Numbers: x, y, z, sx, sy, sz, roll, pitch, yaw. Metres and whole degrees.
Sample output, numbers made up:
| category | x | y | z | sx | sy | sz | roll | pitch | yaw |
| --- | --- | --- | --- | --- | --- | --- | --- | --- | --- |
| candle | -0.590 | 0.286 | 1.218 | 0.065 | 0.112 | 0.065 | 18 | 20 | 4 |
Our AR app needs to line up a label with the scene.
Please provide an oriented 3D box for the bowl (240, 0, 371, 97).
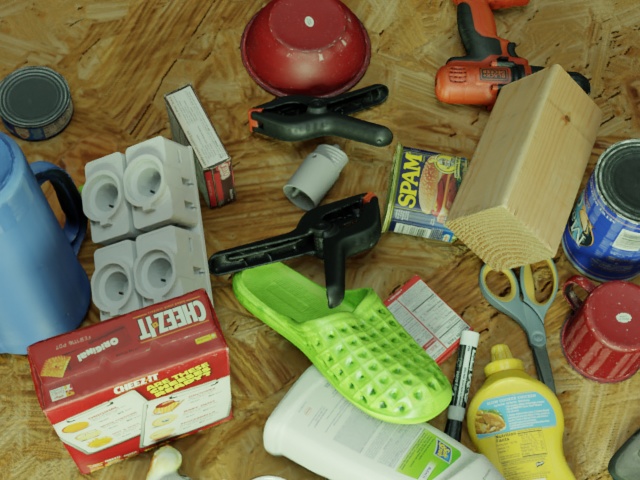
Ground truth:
| category | x | y | z | sx | sy | sz | roll | pitch | yaw |
| --- | --- | --- | --- | --- | --- | --- | --- | --- | --- |
| bowl | -0.016 | -0.248 | 1.287 | 0.162 | 0.055 | 0.162 | 1 | 63 | -2 |

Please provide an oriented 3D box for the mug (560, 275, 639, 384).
| category | x | y | z | sx | sy | sz | roll | pitch | yaw |
| --- | --- | --- | --- | --- | --- | --- | --- | --- | --- |
| mug | 0.299 | 0.084 | 1.116 | 0.093 | 0.081 | 0.117 | -30 | 68 | -16 |

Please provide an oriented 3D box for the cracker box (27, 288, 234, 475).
| category | x | y | z | sx | sy | sz | roll | pitch | yaw |
| --- | --- | --- | --- | --- | --- | --- | --- | --- | --- |
| cracker box | -0.169 | 0.136 | 0.996 | 0.164 | 0.214 | 0.072 | -19 | 66 | -12 |

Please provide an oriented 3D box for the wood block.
| category | x | y | z | sx | sy | sz | roll | pitch | yaw |
| --- | --- | --- | --- | --- | --- | --- | --- | --- | --- |
| wood block | 0.226 | -0.079 | 1.165 | 0.090 | 0.090 | 0.206 | 41 | 57 | -22 |

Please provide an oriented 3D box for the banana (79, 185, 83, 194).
| category | x | y | z | sx | sy | sz | roll | pitch | yaw |
| --- | --- | --- | --- | --- | --- | --- | --- | --- | --- |
| banana | -0.182 | -0.011 | 1.174 | 0.069 | 0.037 | 0.198 | -45 | 69 | 4 |

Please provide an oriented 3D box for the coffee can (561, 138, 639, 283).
| category | x | y | z | sx | sy | sz | roll | pitch | yaw |
| --- | --- | --- | --- | --- | --- | --- | --- | --- | --- |
| coffee can | 0.325 | -0.028 | 1.141 | 0.103 | 0.140 | 0.103 | 1 | 63 | -2 |

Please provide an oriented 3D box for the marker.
| category | x | y | z | sx | sy | sz | roll | pitch | yaw |
| --- | --- | --- | --- | --- | --- | --- | --- | --- | --- |
| marker | 0.144 | 0.153 | 1.095 | 0.020 | 0.020 | 0.121 | 11 | 78 | 3 |

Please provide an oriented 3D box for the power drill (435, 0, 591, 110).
| category | x | y | z | sx | sy | sz | roll | pitch | yaw |
| --- | --- | --- | --- | --- | --- | --- | --- | --- | --- |
| power drill | 0.230 | -0.243 | 1.294 | 0.184 | 0.057 | 0.187 | 2 | 63 | -1 |

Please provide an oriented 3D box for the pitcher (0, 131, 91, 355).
| category | x | y | z | sx | sy | sz | roll | pitch | yaw |
| --- | --- | --- | --- | --- | --- | --- | --- | --- | --- |
| pitcher | -0.308 | -0.006 | 1.047 | 0.145 | 0.243 | 0.149 | -12 | 58 | -7 |

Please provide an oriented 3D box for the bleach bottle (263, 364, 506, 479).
| category | x | y | z | sx | sy | sz | roll | pitch | yaw |
| --- | --- | --- | --- | --- | --- | --- | --- | --- | --- |
| bleach bottle | 0.075 | 0.217 | 1.024 | 0.251 | 0.068 | 0.102 | 26 | 55 | 21 |

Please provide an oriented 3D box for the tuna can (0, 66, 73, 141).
| category | x | y | z | sx | sy | sz | roll | pitch | yaw |
| --- | --- | --- | --- | --- | --- | --- | --- | --- | --- |
| tuna can | -0.331 | -0.158 | 1.240 | 0.086 | 0.034 | 0.086 | 1 | 63 | -2 |

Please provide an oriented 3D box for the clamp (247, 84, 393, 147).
| category | x | y | z | sx | sy | sz | roll | pitch | yaw |
| --- | --- | --- | --- | --- | --- | --- | --- | --- | --- |
| clamp | 0.005 | -0.148 | 1.240 | 0.171 | 0.039 | 0.120 | 5 | 31 | 8 |

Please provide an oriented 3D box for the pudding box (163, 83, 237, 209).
| category | x | y | z | sx | sy | sz | roll | pitch | yaw |
| --- | --- | --- | --- | --- | --- | --- | --- | --- | --- |
| pudding box | -0.133 | -0.103 | 1.189 | 0.039 | 0.090 | 0.113 | -25 | 66 | -13 |

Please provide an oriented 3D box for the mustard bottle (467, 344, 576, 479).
| category | x | y | z | sx | sy | sz | roll | pitch | yaw |
| --- | --- | --- | --- | --- | --- | --- | --- | --- | --- |
| mustard bottle | 0.198 | 0.195 | 1.067 | 0.096 | 0.058 | 0.191 | -12 | 63 | 8 |

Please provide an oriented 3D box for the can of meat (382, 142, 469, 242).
| category | x | y | z | sx | sy | sz | roll | pitch | yaw |
| --- | --- | --- | --- | --- | --- | --- | --- | --- | --- |
| can of meat | 0.118 | -0.051 | 1.193 | 0.084 | 0.057 | 0.102 | 11 | 64 | 0 |

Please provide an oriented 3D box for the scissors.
| category | x | y | z | sx | sy | sz | roll | pitch | yaw |
| --- | --- | --- | --- | --- | --- | --- | --- | --- | --- |
| scissors | 0.213 | 0.098 | 1.143 | 0.096 | 0.016 | 0.201 | 8 | 63 | 4 |

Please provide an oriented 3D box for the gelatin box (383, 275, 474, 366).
| category | x | y | z | sx | sy | sz | roll | pitch | yaw |
| --- | --- | --- | --- | --- | --- | --- | --- | --- | --- |
| gelatin box | 0.106 | 0.092 | 1.133 | 0.073 | 0.030 | 0.089 | -38 | 71 | -21 |

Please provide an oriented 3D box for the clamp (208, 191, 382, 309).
| category | x | y | z | sx | sy | sz | roll | pitch | yaw |
| --- | --- | --- | --- | --- | --- | --- | --- | --- | --- |
| clamp | -0.007 | 0.001 | 1.135 | 0.165 | 0.036 | 0.209 | 10 | 32 | 27 |
